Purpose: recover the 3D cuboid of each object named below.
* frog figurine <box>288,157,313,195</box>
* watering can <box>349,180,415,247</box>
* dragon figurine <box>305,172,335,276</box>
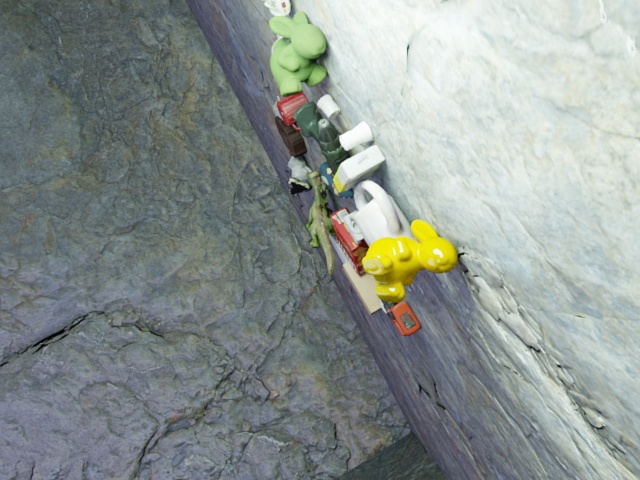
[{"bbox_3d":[-0.074,-0.278,2.106,0.135,0.122,0.163,57,-144,-55],"label":"frog figurine"},{"bbox_3d":[0.146,-0.024,1.236,0.226,0.104,0.344,60,173,9],"label":"watering can"},{"bbox_3d":[0.006,-0.095,1.881,0.237,0.122,0.420,86,171,-47],"label":"dragon figurine"}]
